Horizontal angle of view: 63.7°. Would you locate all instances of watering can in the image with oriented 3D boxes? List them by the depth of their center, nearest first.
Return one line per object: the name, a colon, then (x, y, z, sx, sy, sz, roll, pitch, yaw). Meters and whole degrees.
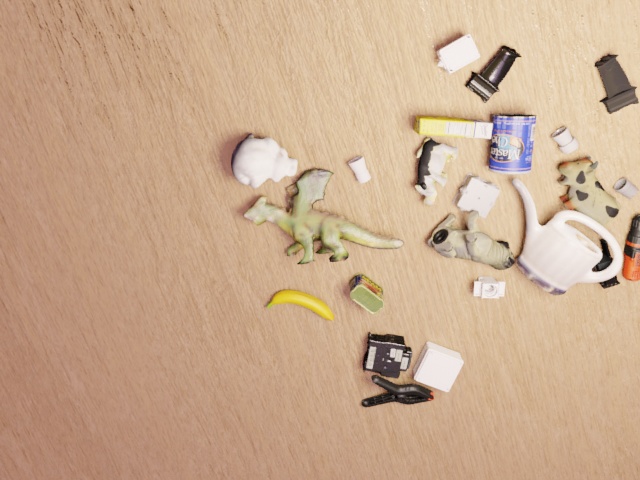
watering can: (0.592, 0.006, 1.332, 0.349, 0.106, 0.220, 36, 120, 6)

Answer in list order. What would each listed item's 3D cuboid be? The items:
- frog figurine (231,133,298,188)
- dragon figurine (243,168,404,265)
frog figurine: (-0.144, -0.194, 1.328, 0.160, 0.122, 0.138, 25, 88, 8)
dragon figurine: (0.004, -0.069, 1.366, 0.410, 0.123, 0.241, -8, 97, 5)
